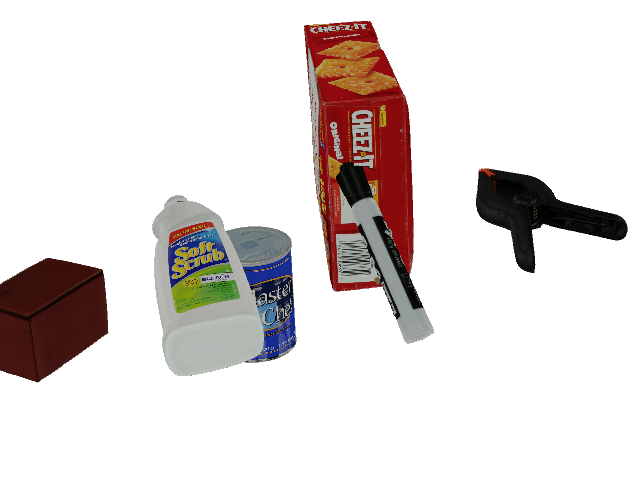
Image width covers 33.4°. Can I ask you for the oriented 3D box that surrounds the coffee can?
[{"bbox_3d":[-0.084,0.066,1.336,0.103,0.140,0.103,-2,25,1],"label":"coffee can"}]

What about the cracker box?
[{"bbox_3d":[0.030,-0.080,0.911,0.072,0.164,0.213,-5,27,-2],"label":"cracker box"}]

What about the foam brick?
[{"bbox_3d":[-0.194,0.053,0.746,0.053,0.051,0.078,12,28,27],"label":"foam brick"}]

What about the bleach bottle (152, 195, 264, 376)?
[{"bbox_3d":[-0.136,0.032,1.121,0.102,0.068,0.251,-12,37,-13],"label":"bleach bottle"}]

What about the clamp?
[{"bbox_3d":[0.220,-0.029,1.065,0.120,0.039,0.171,-9,34,-15],"label":"clamp"}]

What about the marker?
[{"bbox_3d":[0.038,0.005,0.660,0.020,0.121,0.020,-20,-18,-7],"label":"marker"}]
